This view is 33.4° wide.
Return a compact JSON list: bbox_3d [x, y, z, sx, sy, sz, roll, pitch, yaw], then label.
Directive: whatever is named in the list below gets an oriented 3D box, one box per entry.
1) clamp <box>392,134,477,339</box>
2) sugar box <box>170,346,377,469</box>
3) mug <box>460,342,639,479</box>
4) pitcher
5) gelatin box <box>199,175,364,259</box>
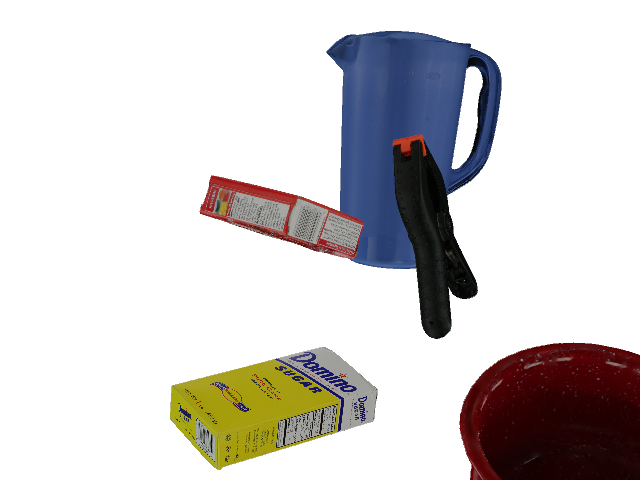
[{"bbox_3d":[0.094,-0.002,0.920,0.039,0.171,0.120,-16,18,19],"label":"clamp"},{"bbox_3d":[-0.043,0.154,1.011,0.175,0.048,0.093,-14,31,-32],"label":"sugar box"},{"bbox_3d":[0.108,0.099,0.390,0.117,0.081,0.093,5,36,9],"label":"mug"},{"bbox_3d":[0.092,-0.097,1.130,0.149,0.243,0.144,11,14,32],"label":"pitcher"},{"bbox_3d":[-0.024,-0.014,0.710,0.073,0.030,0.089,16,-2,33],"label":"gelatin box"}]
